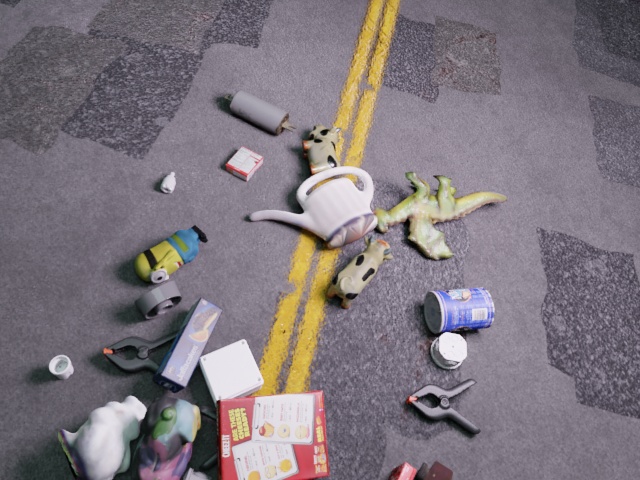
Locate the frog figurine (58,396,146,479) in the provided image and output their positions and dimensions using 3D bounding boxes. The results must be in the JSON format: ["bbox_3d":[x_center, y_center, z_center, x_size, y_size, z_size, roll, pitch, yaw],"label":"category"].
[{"bbox_3d":[-0.400,0.384,0.990,0.161,0.122,0.137,-25,98,-34],"label":"frog figurine"}]

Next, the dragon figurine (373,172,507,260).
[{"bbox_3d":[0.333,-0.058,1.451,0.410,0.120,0.246,9,72,-3],"label":"dragon figurine"}]

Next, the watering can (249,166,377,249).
[{"bbox_3d":[0.004,-0.069,1.380,0.349,0.102,0.228,-28,66,-12],"label":"watering can"}]
